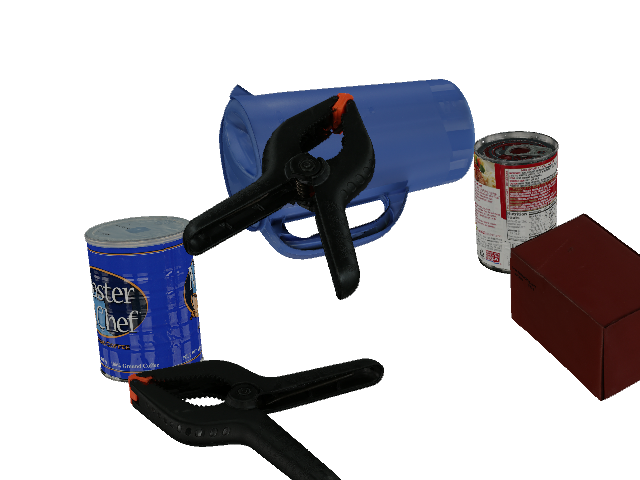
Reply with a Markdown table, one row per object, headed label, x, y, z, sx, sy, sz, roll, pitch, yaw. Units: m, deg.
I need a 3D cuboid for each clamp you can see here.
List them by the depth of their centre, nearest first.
| label | x | y | z | sx | sy | sz | roll | pitch | yaw |
| --- | --- | --- | --- | --- | --- | --- | --- | --- | --- |
| clamp | -0.020 | -0.038 | 0.733 | 0.120 | 0.171 | 0.039 | 13 | -41 | 2 |
| clamp | -0.054 | 0.133 | 0.879 | 0.210 | 0.036 | 0.164 | 11 | 31 | 18 |

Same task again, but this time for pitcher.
| label | x | y | z | sx | sy | sz | roll | pitch | yaw |
| --- | --- | --- | --- | --- | --- | --- | --- | --- | --- |
| pitcher | 0.030 | -0.084 | 1.066 | 0.242 | 0.149 | 0.145 | -11 | 24 | -19 |

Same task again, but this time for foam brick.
| label | x | y | z | sx | sy | sz | roll | pitch | yaw |
| --- | --- | --- | --- | --- | --- | --- | --- | --- | --- |
| foam brick | 0.141 | 0.033 | 0.555 | 0.051 | 0.053 | 0.078 | -23 | 40 | -17 |

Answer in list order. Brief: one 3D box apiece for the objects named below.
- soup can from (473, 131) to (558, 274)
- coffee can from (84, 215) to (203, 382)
| label | x | y | z | sx | sy | sz | roll | pitch | yaw |
| --- | --- | --- | --- | --- | --- | --- | --- | --- | --- |
| soup can | 0.163 | -0.031 | 0.885 | 0.068 | 0.102 | 0.068 | -5 | 25 | 2 |
| coffee can | -0.171 | 0.055 | 1.043 | 0.103 | 0.140 | 0.103 | -3 | 14 | 1 |
